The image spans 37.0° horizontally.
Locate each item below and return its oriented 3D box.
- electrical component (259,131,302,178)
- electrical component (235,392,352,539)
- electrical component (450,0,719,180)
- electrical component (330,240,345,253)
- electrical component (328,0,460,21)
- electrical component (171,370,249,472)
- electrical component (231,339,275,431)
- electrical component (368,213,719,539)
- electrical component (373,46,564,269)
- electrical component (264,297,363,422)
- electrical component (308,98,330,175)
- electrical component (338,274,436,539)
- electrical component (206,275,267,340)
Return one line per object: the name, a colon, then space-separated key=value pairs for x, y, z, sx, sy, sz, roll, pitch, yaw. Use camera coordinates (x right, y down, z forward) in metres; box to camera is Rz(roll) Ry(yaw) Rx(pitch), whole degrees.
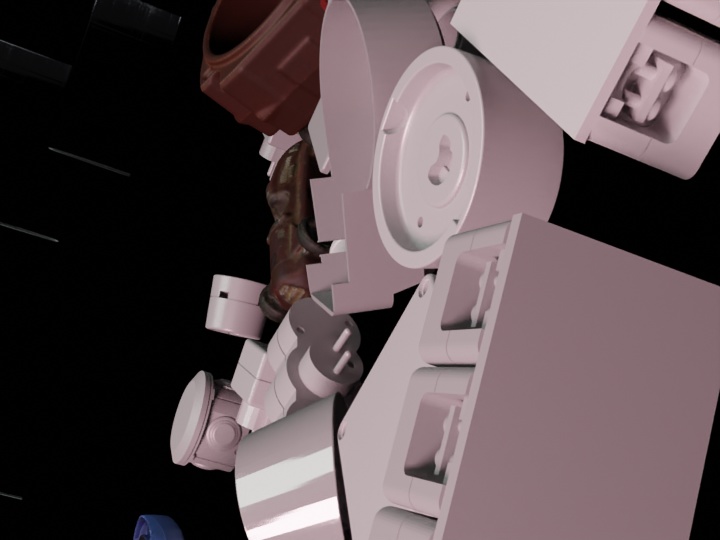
electrical component: x=-0.069 y=-0.118 z=0.994 sx=0.083 sy=0.047 sz=0.075 roll=-119 pitch=50 yaw=-66
electrical component: x=-0.023 y=0.120 z=0.568 sx=0.064 sy=0.099 sz=0.099 roll=-20 pitch=38 yaw=13
electrical component: x=0.110 y=-0.122 z=0.460 sx=0.105 sy=0.060 sz=0.186 roll=-65 pitch=19 yaw=20
electrical component: x=0.000 y=0.000 z=0.700 sx=0.035 sy=0.035 sz=0.061 roll=-61 pitch=24 yaw=28
electrical component: x=0.028 y=-0.169 z=0.681 sx=0.089 sy=0.055 sz=0.050 roll=-15 pitch=48 yaw=23
electrical component: x=-0.126 y=0.129 z=0.911 sx=0.080 sy=0.051 sz=0.080 roll=-161 pitch=90 yaw=-72
electrical component: x=-0.066 y=0.096 z=0.776 sx=0.076 sy=0.047 sz=0.066 roll=-71 pitch=18 yaw=-1
electrical component: x=0.061 y=0.068 z=0.370 sx=0.062 sy=0.089 sz=0.150 roll=167 pitch=120 yaw=-69
electrical component: x=0.057 y=-0.051 z=0.532 sx=0.108 sy=0.060 sz=0.108 roll=-24 pitch=63 yaw=61
electrical component: x=-0.022 y=0.067 z=0.670 sx=0.138 sy=0.052 sz=0.073 roll=-92 pitch=27 yaw=-48
electrical component: x=0.006 y=-0.116 z=0.773 sx=0.099 sy=0.048 sz=0.099 roll=-63 pitch=20 yaw=23
electrical component: x=0.040 y=0.075 z=0.476 sx=0.108 sy=0.056 sz=0.108 roll=-102 pitch=35 yaw=-57
electrical component: x=-0.106 y=0.033 z=0.944 sx=0.055 sy=0.055 sz=0.047 roll=173 pitch=110 yaw=-70
